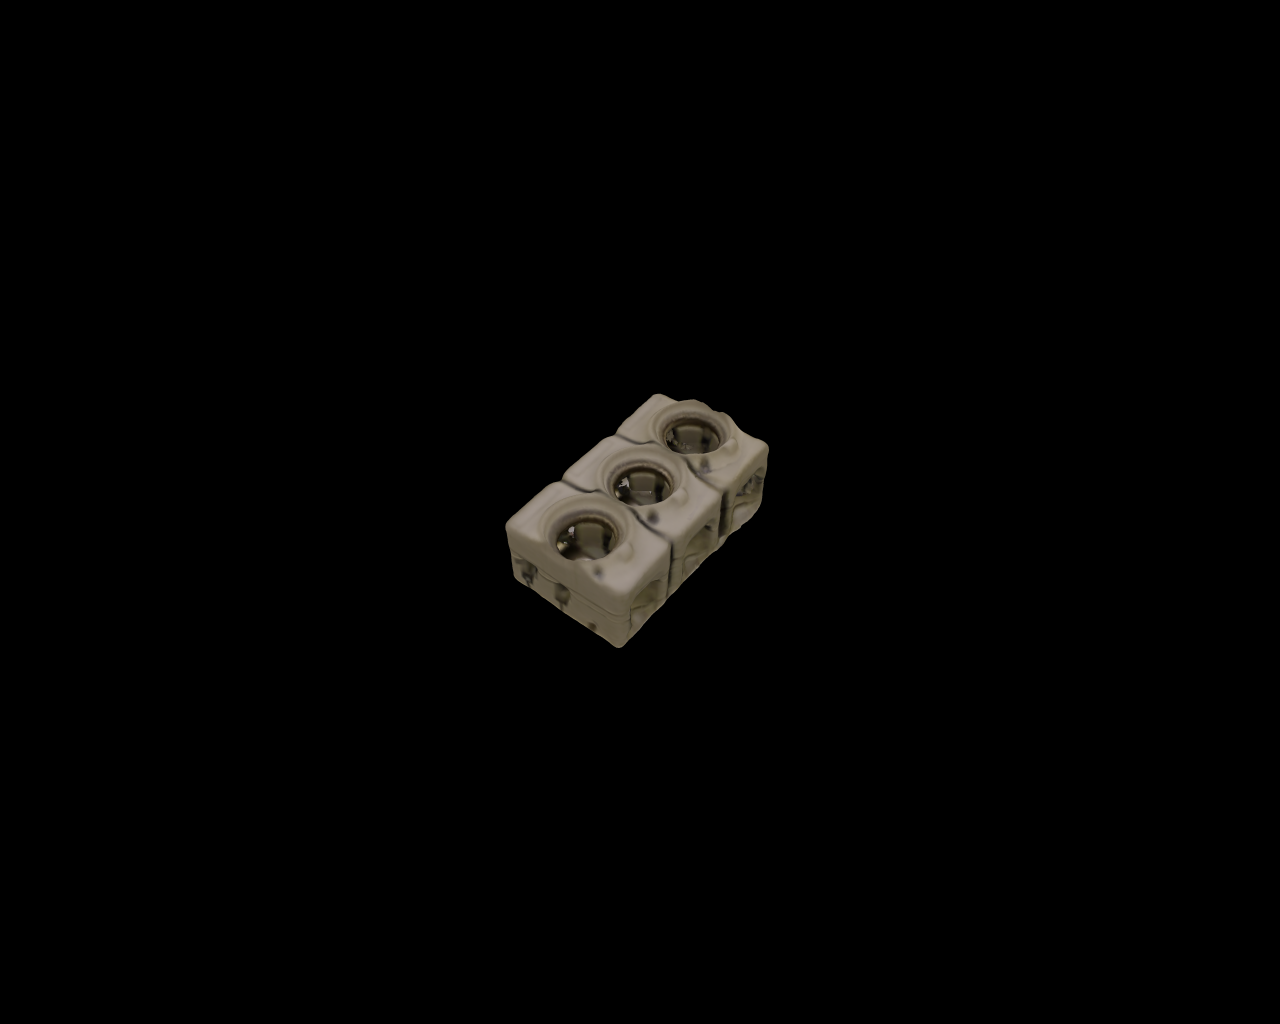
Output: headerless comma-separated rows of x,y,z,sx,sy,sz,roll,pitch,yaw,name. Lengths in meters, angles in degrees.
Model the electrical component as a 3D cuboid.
0.001,-0.003,0.650,0.089,0.061,0.150,30,54,24,electrical component
